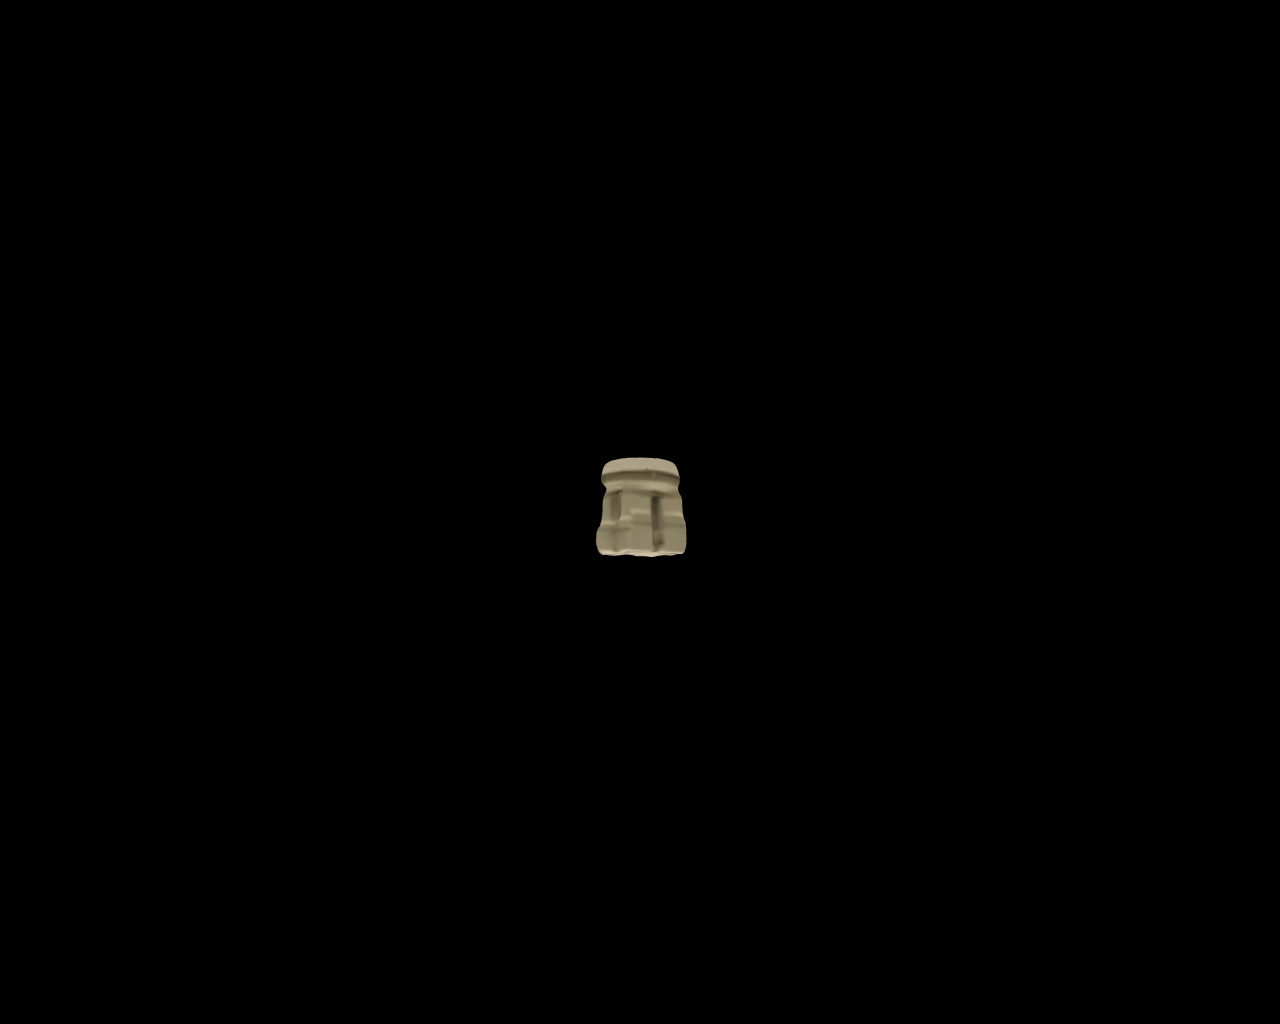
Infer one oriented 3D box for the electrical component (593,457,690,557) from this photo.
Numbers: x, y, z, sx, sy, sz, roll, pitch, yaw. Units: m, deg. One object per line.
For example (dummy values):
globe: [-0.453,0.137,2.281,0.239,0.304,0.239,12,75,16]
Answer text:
electrical component: [0.001,-0.003,0.650,0.066,0.055,0.048,5,-9,-36]
